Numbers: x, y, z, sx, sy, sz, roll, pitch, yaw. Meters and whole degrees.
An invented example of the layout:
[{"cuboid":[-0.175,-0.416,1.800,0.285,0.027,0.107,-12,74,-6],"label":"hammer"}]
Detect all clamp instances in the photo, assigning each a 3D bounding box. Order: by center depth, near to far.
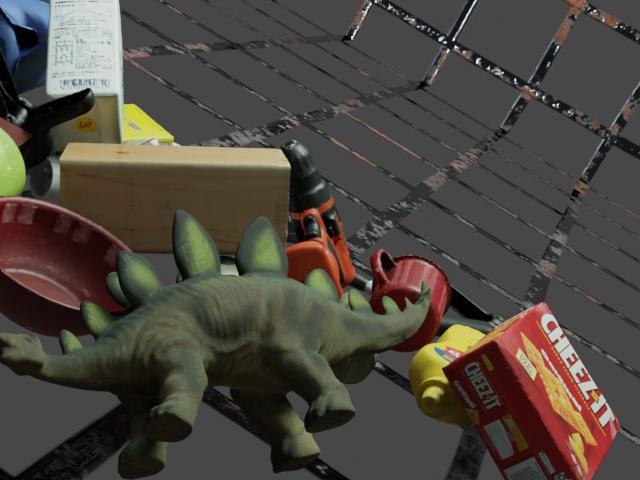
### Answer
[{"cuboid":[-0.278,-0.115,1.020,0.120,0.172,0.039,30,52,3],"label":"clamp"},{"cuboid":[0.214,0.108,1.349,0.210,0.036,0.164,23,22,-9],"label":"clamp"}]

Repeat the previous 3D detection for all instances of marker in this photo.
[{"cuboid":[0.084,0.069,1.267,0.121,0.020,0.020,26,17,19],"label":"marker"}]

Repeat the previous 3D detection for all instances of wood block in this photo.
[{"cuboid":[-0.136,-0.039,1.007,0.206,0.090,0.091,1,14,-8],"label":"wood block"}]

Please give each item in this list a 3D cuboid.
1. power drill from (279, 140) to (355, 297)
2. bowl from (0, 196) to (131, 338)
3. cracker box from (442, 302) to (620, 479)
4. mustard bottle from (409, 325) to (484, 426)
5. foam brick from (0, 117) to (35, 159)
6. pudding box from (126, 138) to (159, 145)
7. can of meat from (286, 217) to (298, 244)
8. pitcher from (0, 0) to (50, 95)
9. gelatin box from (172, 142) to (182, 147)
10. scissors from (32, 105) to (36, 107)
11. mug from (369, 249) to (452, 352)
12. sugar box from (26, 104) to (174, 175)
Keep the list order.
[{"cuboid":[-0.008,0.001,1.145,0.187,0.057,0.184,-82,153,-64],"label":"power drill"},{"cuboid":[-0.222,0.031,0.881,0.162,0.055,0.162,28,20,-11],"label":"bowl"},{"cuboid":[0.219,0.162,1.072,0.164,0.072,0.213,60,25,6],"label":"cracker box"},{"cuboid":[0.143,0.147,1.113,0.096,0.058,0.191,43,22,13],"label":"mustard bottle"},{"cuboid":[-0.310,-0.071,0.990,0.051,0.078,0.053,29,21,-4],"label":"foam brick"},{"cuboid":[-0.189,-0.052,1.104,0.039,0.090,0.113,-12,14,15],"label":"pudding box"},{"cuboid":[-0.057,-0.039,1.311,0.083,0.057,0.102,10,26,-38],"label":"can of meat"},{"cuboid":[-0.378,-0.220,1.214,0.149,0.145,0.242,36,12,-4],"label":"pitcher"},{"cuboid":[-0.209,-0.105,1.301,0.073,0.030,0.089,23,20,-13],"label":"gelatin box"},{"cuboid":[-0.336,-0.159,1.279,0.096,0.016,0.202,22,20,-20],"label":"scissors"},{"cuboid":[0.091,0.064,1.190,0.117,0.093,0.081,60,21,-12],"label":"mug"},{"cuboid":[-0.259,-0.113,1.167,0.175,0.048,0.093,-5,33,-44],"label":"sugar box"}]
